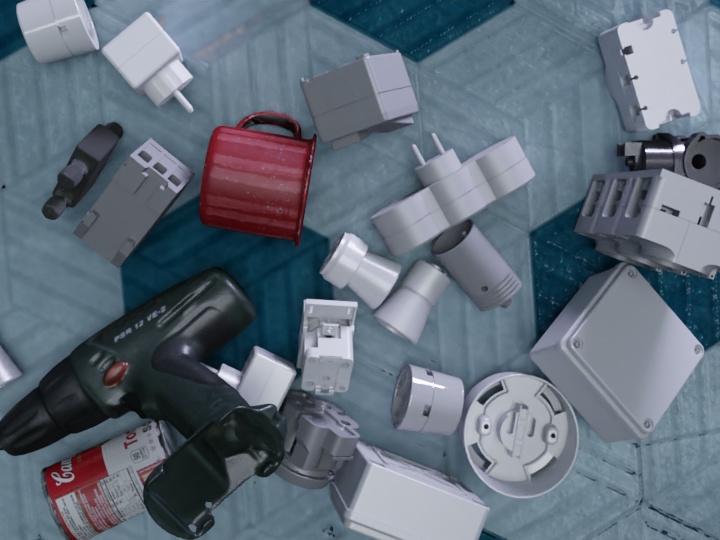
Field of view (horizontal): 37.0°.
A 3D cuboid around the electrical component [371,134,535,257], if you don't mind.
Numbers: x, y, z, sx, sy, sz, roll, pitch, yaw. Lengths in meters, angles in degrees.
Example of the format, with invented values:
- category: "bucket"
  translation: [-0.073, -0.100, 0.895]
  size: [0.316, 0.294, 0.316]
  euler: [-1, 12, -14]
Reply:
- category: "electrical component"
  translation: [0.069, -0.076, 0.893]
  size: [0.138, 0.052, 0.073]
  euler: [-30, 97, -4]

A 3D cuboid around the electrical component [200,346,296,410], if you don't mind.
- category: "electrical component"
  translation: [-0.105, 0.101, 0.886]
  size: [0.076, 0.047, 0.083]
  euler: [26, 90, -8]

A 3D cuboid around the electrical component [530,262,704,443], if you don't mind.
- category: "electrical component"
  translation: [0.216, 0.069, 0.900]
  size: [0.108, 0.056, 0.108]
  euler: [48, 61, -7]

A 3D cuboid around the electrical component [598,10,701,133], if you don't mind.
- category: "electrical component"
  translation: [0.241, -0.165, 0.906]
  size: [0.050, 0.056, 0.089]
  euler: [-19, 96, -5]

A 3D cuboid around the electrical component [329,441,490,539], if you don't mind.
- category: "electrical component"
  translation: [0.038, 0.189, 0.879]
  size: [0.109, 0.109, 0.056]
  euler: [23, 88, -8]

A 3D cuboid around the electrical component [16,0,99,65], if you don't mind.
- category: "electrical component"
  translation: [-0.238, -0.192, 0.847]
  size: [0.047, 0.055, 0.055]
  euler: [-19, 96, -2]

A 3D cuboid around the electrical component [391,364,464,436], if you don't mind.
- category: "electrical component"
  translation: [0.057, 0.111, 0.904]
  size: [0.047, 0.055, 0.055]
  euler: [13, 92, -12]

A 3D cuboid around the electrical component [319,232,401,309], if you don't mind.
- category: "electrical component"
  translation: [0.000, 0.000, 0.893]
  size: [0.055, 0.045, 0.045]
  euler: [32, 90, -8]

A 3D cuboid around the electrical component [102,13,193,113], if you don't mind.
- category: "electrical component"
  translation: [-0.159, -0.155, 0.853]
  size: [0.047, 0.066, 0.076]
  euler: [-41, 98, -3]

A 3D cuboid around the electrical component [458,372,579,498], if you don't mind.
- category: "electrical component"
  translation: [0.132, 0.136, 0.909]
  size: [0.099, 0.064, 0.099]
  euler: [0, 94, -7]

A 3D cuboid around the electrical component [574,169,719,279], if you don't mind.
- category: "electrical component"
  translation: [0.243, -0.035, 0.867]
  size: [0.089, 0.150, 0.061]
  euler: [19, 91, -8]

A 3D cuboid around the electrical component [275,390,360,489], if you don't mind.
- category: "electrical component"
  translation: [-0.041, 0.143, 0.887]
  size: [0.058, 0.078, 0.057]
  euler: [9, 108, -45]

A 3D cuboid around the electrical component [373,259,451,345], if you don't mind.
- category: "electrical component"
  translation: [0.046, 0.024, 0.903]
  size: [0.044, 0.044, 0.065]
  euler: [35, 84, -8]

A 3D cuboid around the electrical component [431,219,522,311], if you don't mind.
- category: "electrical component"
  translation: [0.101, 0.001, 0.905]
  size: [0.043, 0.043, 0.081]
  euler: [-42, 111, -3]

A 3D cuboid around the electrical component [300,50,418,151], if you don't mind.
- category: "electrical component"
  translation: [0.004, -0.136, 0.864]
  size: [0.062, 0.096, 0.061]
  euler: [-16, 96, 24]

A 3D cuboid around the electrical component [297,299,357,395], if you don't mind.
- category: "electrical component"
  translation: [-0.027, 0.063, 0.878]
  size: [0.042, 0.063, 0.081]
  euler: [3, 135, -8]

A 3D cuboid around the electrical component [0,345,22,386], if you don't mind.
- category: "electrical component"
  translation: [-0.306, 0.066, 0.863]
  size: [0.044, 0.044, 0.065]
  euler: [-26, 92, -5]
